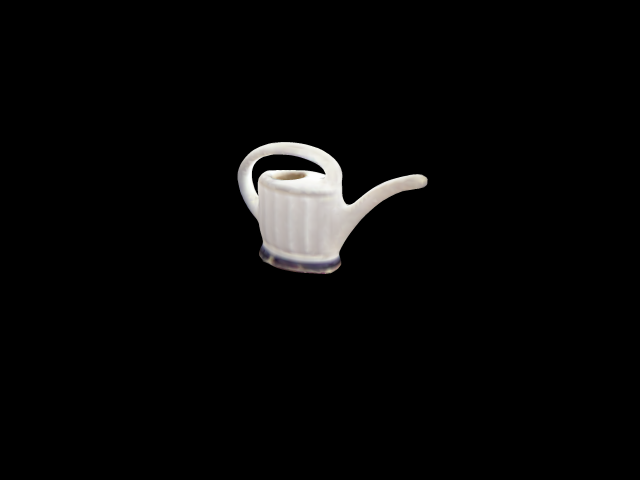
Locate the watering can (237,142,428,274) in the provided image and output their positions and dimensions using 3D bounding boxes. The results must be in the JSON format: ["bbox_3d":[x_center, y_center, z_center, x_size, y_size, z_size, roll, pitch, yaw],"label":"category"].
[{"bbox_3d":[0.003,-0.043,0.850,0.349,0.220,0.105,14,27,29],"label":"watering can"}]
